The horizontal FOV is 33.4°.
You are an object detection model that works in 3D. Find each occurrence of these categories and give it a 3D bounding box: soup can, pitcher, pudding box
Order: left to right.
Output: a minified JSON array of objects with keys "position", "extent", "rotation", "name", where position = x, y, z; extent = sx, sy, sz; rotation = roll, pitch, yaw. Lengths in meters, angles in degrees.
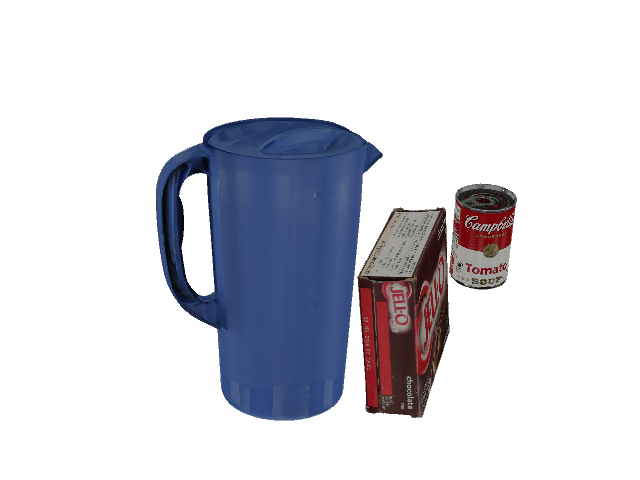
[{"position":[-0.041,0.024,0.895],"extent":[0.149,0.243,0.144],"rotation":[10,21,23],"name":"pitcher"},{"position":[0.053,0.040,0.649],"extent":[0.039,0.090,0.113],"rotation":[2,23,13],"name":"pudding box"},{"position":[0.183,-0.004,1.210],"extent":[0.068,0.102,0.068],"rotation":[1,28,-1],"name":"soup can"}]
